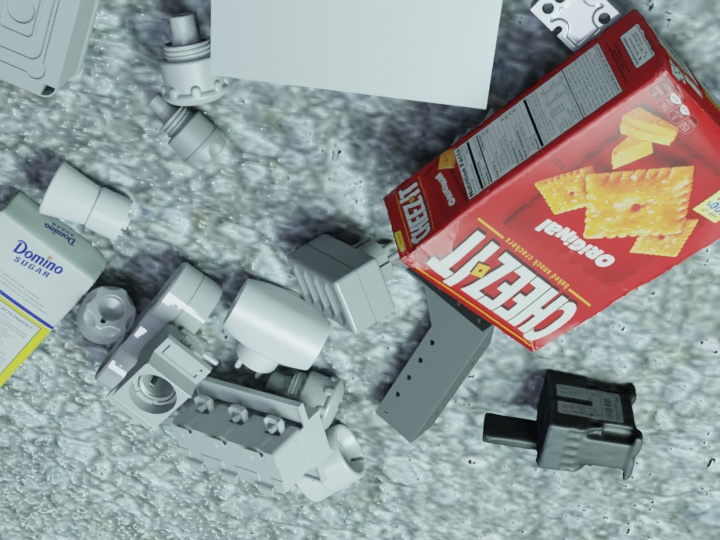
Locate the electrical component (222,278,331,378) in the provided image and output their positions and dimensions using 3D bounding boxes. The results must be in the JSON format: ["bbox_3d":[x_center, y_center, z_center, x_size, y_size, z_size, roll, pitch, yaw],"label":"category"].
[{"bbox_3d":[-0.075,0.056,0.874,0.077,0.044,0.079,29,120,-9],"label":"electrical component"}]

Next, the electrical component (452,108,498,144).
[{"bbox_3d":[0.084,-0.088,0.771,0.035,0.035,0.061,26,118,-7],"label":"electrical component"}]

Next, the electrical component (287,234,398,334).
[{"bbox_3d":[0.000,0.000,0.818,0.076,0.083,0.047,-31,118,-18],"label":"electrical component"}]

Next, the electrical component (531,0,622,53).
[{"bbox_3d":[0.140,-0.175,0.699,0.066,0.055,0.048,40,118,-15],"label":"electrical component"}]

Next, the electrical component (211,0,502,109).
[{"bbox_3d":[-0.001,-0.178,0.715,0.186,0.060,0.105,8,121,4],"label":"electrical component"}]

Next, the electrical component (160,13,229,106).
[{"bbox_3d":[-0.121,-0.149,0.761,0.048,0.048,0.062,-3,113,10],"label":"electrical component"}]

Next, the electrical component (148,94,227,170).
[{"bbox_3d":[-0.130,-0.105,0.793,0.061,0.035,0.035,43,117,-14],"label":"electrical component"}]

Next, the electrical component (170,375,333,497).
[{"bbox_3d":[-0.092,0.137,0.883,0.121,0.063,0.078,10,127,38],"label":"electrical component"}]

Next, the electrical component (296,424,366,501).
[{"bbox_3d":[-0.027,0.164,0.926,0.047,0.055,0.055,-29,112,19],"label":"electrical component"}]

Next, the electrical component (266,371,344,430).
[{"bbox_3d":[-0.047,0.104,0.899,0.062,0.048,0.048,22,121,4],"label":"electrical component"}]

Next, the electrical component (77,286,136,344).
[{"bbox_3d":[-0.209,0.040,0.876,0.043,0.043,0.062,34,149,-12],"label":"electrical component"}]

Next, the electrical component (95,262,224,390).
[{"bbox_3d":[-0.152,0.063,0.884,0.074,0.052,0.138,36,119,-13],"label":"electrical component"}]

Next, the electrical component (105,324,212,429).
[{"bbox_3d":[-0.151,0.079,0.825,0.042,0.063,0.081,42,116,-15],"label":"electrical component"}]

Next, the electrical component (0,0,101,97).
[{"bbox_3d":[-0.224,-0.188,0.745,0.078,0.057,0.113,23,121,-5],"label":"electrical component"}]

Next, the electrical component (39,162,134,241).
[{"bbox_3d":[-0.210,-0.050,0.834,0.065,0.044,0.044,26,121,-12],"label":"electrical component"}]
